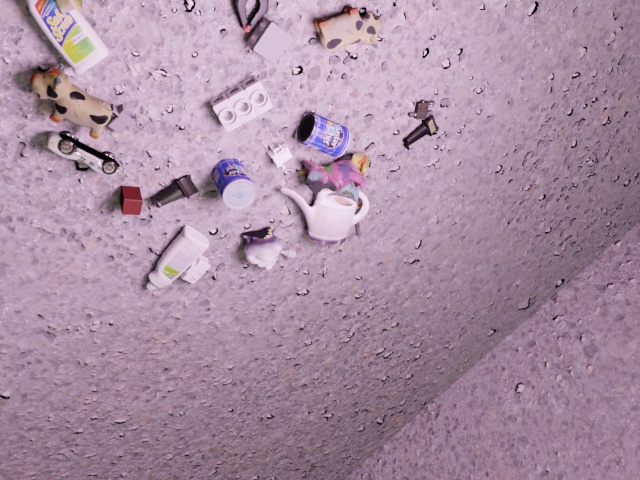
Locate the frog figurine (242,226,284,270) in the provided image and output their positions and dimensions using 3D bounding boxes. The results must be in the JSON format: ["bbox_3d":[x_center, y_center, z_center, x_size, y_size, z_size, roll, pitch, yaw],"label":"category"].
[{"bbox_3d":[-0.188,0.045,1.758,0.139,0.124,0.156,-27,123,-32],"label":"frog figurine"}]

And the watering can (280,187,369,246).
[{"bbox_3d":[0.005,-0.089,1.765,0.348,0.106,0.220,2,120,-25],"label":"watering can"}]

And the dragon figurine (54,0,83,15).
[{"bbox_3d":[-0.471,-0.674,1.099,0.242,0.123,0.407,15,101,-27],"label":"dragon figurine"}]
